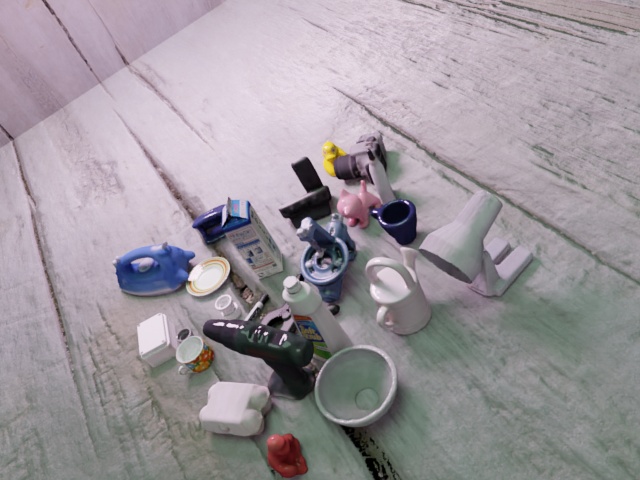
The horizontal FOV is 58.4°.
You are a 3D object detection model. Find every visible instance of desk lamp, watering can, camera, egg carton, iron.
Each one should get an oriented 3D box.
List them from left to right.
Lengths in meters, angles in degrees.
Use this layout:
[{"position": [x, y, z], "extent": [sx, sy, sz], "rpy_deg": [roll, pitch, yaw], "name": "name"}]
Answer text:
[{"position": [-0.481, 0.072, 1.572], "extent": [0.257, 0.142, 0.118], "rpy_deg": [-13, 44, 18], "name": "iron"}, {"position": [-0.175, 0.351, 1.185], "extent": [0.150, 0.070, 0.107], "rpy_deg": [-4, 47, 26], "name": "egg carton"}, {"position": [0.107, -0.226, 1.573], "extent": [0.136, 0.101, 0.143], "rpy_deg": [-10, 45, 20], "name": "camera"}, {"position": [0.154, 0.093, 1.163], "extent": [0.100, 0.195, 0.173], "rpy_deg": [-11, 45, 20], "name": "watering can"}, {"position": [0.309, 0.017, 1.138], "extent": [0.203, 0.214, 0.117], "rpy_deg": [-44, 44, -16], "name": "desk lamp"}]

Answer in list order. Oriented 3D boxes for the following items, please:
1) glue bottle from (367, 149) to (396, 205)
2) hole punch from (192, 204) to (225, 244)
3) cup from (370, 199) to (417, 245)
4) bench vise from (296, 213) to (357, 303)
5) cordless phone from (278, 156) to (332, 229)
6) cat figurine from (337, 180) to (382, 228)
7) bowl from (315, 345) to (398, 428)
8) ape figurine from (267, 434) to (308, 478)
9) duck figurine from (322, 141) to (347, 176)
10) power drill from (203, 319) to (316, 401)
[{"position": [0.148, -0.162, 1.433], "extent": [0.037, 0.174, 0.078], "rpy_deg": [-21, 42, 10], "name": "glue bottle"}, {"position": [-0.311, -0.058, 1.645], "extent": [0.108, 0.091, 0.101], "rpy_deg": [-27, 42, 3], "name": "hole punch"}, {"position": [0.180, -0.036, 1.351], "extent": [0.117, 0.095, 0.092], "rpy_deg": [9, 54, 35], "name": "cup"}, {"position": [0.001, 0.008, 1.312], "extent": [0.121, 0.220, 0.207], "rpy_deg": [-18, 43, 13], "name": "bench vise"}, {"position": [-0.057, -0.134, 1.509], "extent": [0.147, 0.186, 0.094], "rpy_deg": [-27, 42, 3], "name": "cordless phone"}, {"position": [0.090, -0.093, 1.439], "extent": [0.067, 0.118, 0.128], "rpy_deg": [12, 56, 37], "name": "cat figurine"}, {"position": [0.078, 0.291, 1.100], "extent": [0.167, 0.075, 0.167], "rpy_deg": [-15, 43, 15], "name": "bowl"}, {"position": [-0.069, 0.395, 1.066], "extent": [0.076, 0.092, 0.078], "rpy_deg": [-2, 48, 27], "name": "ape figurine"}, {"position": [0.036, -0.246, 1.644], "extent": [0.077, 0.086, 0.104], "rpy_deg": [-15, 44, 15], "name": "duck figurine"}, {"position": [-0.103, 0.237, 1.153], "extent": [0.228, 0.209, 0.076], "rpy_deg": [1, 50, 29], "name": "power drill"}]
